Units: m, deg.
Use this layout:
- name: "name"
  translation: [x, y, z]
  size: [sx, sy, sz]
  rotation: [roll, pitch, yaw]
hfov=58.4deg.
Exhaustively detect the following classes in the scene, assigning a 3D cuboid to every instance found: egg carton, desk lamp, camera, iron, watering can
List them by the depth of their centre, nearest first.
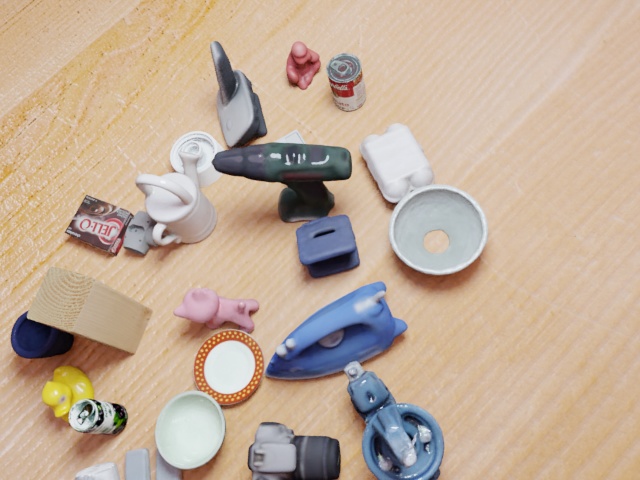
- name: "desk lamp"
  translation: [-0.294, 0.416, 0.859]
  size: [0.118, 0.214, 0.203]
  rotation: [-12, 68, 6]
- name: "camera"
  translation: [-0.039, 0.360, 0.896]
  size: [0.136, 0.101, 0.143]
  rotation: [-3, 69, 9]
- name: "iron"
  translation: [0.009, 0.156, 0.942]
  size: [0.258, 0.142, 0.118]
  rotation: [-28, 67, -1]
- name: "watering can"
  translation: [-0.267, -0.080, 1.051]
  size: [0.101, 0.194, 0.173]
  rotation: [-6, 69, 8]
- name: "egg carton"
  translation: [0.144, -0.144, 1.069]
  size: [0.107, 0.069, 0.150]
  rotation: [-26, 67, 0]

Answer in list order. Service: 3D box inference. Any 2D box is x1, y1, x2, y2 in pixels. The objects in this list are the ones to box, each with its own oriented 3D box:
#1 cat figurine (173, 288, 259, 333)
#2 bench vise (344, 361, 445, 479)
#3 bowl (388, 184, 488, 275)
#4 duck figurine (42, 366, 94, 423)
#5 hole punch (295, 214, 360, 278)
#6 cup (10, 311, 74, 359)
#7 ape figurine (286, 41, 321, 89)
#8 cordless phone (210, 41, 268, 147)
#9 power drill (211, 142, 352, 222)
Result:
- name: "cat figurine"
  translation: [-0.183, 0.117, 1.003]
  size: [0.127, 0.118, 0.067]
  rotation: [2, 70, 11]
- name: "bench vise"
  translation: [0.091, 0.277, 0.840]
  size: [0.207, 0.220, 0.121]
  rotation: [35, 79, 20]
- name: "bowl"
  translation: [0.206, -0.009, 1.005]
  size: [0.167, 0.075, 0.167]
  rotation: [-3, 69, 9]
- name: "duck figurine"
  translation: [-0.455, 0.270, 1.011]
  size: [0.077, 0.086, 0.104]
  rotation: [-25, 67, 0]
- name: "hole punch"
  translation: [0.009, 0.004, 1.026]
  size: [0.108, 0.091, 0.101]
  rotation: [-17, 68, 4]
- name: "cup"
  translation: [-0.489, 0.167, 1.051]
  size: [0.091, 0.095, 0.118]
  rotation: [36, 79, 20]
- name: "ape figurine"
  translation: [-0.039, -0.368, 1.174]
  size: [0.078, 0.092, 0.076]
  rotation: [-21, 67, 2]
- name: "cordless phone"
  translation: [-0.175, -0.282, 1.115]
  size: [0.094, 0.185, 0.147]
  rotation: [-21, 67, 2]
- name: "power drill"
  translation: [-0.052, -0.105, 1.014]
  size: [0.229, 0.209, 0.075]
  rotation: [-6, 69, 8]
